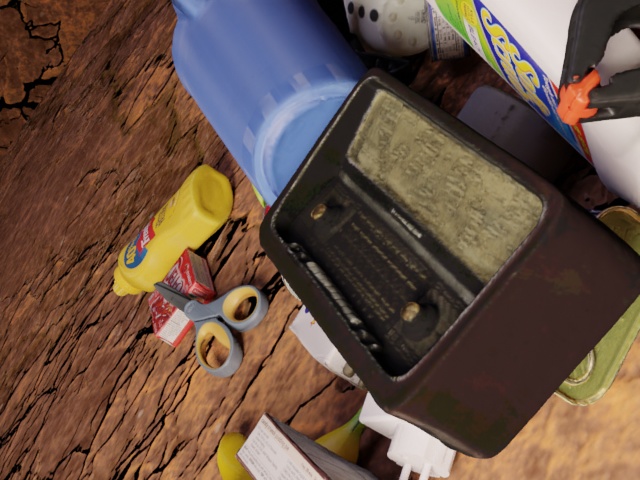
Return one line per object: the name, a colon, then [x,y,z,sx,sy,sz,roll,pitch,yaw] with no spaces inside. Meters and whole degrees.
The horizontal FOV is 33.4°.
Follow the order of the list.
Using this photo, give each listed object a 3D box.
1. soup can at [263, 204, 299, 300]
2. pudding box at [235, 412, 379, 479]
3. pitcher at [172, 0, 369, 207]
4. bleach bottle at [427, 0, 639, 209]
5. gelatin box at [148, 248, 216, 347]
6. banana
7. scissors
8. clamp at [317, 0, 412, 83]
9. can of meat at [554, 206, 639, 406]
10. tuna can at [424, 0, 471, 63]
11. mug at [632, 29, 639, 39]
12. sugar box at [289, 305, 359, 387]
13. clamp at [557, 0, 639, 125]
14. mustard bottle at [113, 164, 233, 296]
soup can: [-0.006,0.001,0.863,0.068,0.068,0.102,-52,24,14]
pudding box: [0.009,0.151,0.621,0.039,0.090,0.114,-59,24,-3]
pitcher: [-0.018,-0.106,0.808,0.243,0.149,0.145,-121,25,-56]
bleach bottle: [0.140,-0.103,0.593,0.068,0.102,0.251,-32,56,-2]
gelatin box: [-0.145,0.058,1.111,0.073,0.030,0.089,-52,25,12]
banana: [-0.027,0.160,0.756,0.198,0.037,0.069,-22,24,52]
scissors: [-0.104,0.057,1.014,0.096,0.016,0.202,-48,35,7]
clamp: [0.025,-0.159,0.946,0.036,0.165,0.210,-24,-23,-13]
can of meat: [0.128,0.030,0.581,0.102,0.057,0.084,-61,22,-6]
tuna can: [0.102,-0.188,0.864,0.034,0.086,0.086,-6,41,8]
mug: [0.200,-0.137,0.620,0.082,0.093,0.117,-163,66,-74]
sugar box: [0.049,0.012,0.768,0.176,0.048,0.093,-56,21,1]
clamp: [0.177,-0.125,0.534,0.171,0.120,0.039,-31,-23,-13]
mustard bottle: [-0.175,0.004,1.201,0.192,0.058,0.096,-43,27,31]
